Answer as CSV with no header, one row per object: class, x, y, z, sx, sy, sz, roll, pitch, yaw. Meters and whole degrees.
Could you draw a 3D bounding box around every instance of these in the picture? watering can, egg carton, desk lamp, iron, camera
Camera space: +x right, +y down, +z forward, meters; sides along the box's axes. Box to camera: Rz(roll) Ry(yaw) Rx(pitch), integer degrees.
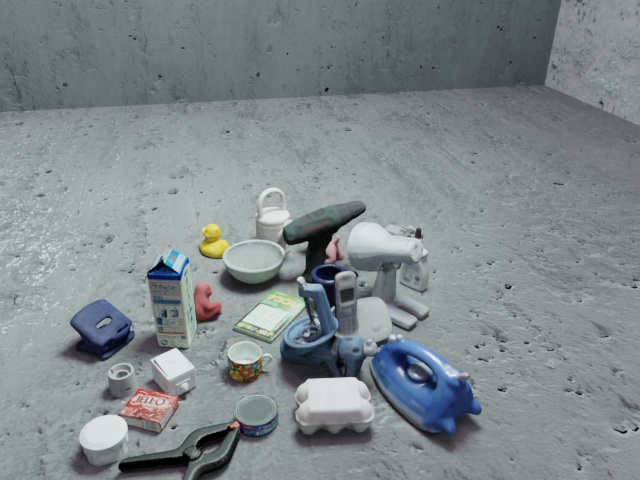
watering can,-0.129,-0.055,1.632,0.172,0.194,0.101,17,33,27
egg carton,0.026,0.317,1.094,0.150,0.069,0.107,-2,29,-5
desk lamp,0.168,0.074,1.390,0.202,0.214,0.118,22,35,33
iron,0.192,0.259,1.130,0.119,0.141,0.257,-22,36,-35
camera,0.206,-0.002,1.644,0.136,0.101,0.143,23,36,34

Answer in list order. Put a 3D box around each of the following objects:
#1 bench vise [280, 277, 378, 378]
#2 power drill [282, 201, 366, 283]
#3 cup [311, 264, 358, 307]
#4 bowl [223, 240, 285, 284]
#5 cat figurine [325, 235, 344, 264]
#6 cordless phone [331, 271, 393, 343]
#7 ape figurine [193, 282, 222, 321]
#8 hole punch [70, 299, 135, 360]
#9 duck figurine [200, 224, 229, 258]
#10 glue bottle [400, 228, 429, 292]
bench vise,0.017,0.178,1.191,0.207,0.220,0.121,2,29,3
power drill,0.014,0.005,1.514,0.230,0.208,0.075,-12,31,-21
cup,0.036,0.119,1.427,0.118,0.095,0.091,-5,29,-10
bowl,-0.175,0.069,1.531,0.167,0.075,0.167,1,29,0
cat figurine,0.004,-0.005,1.626,0.127,0.118,0.067,18,33,28
cordless phone,0.090,0.148,1.283,0.148,0.185,0.094,-13,32,-23
ape figurine,-0.278,0.143,1.376,0.076,0.092,0.077,-20,35,-32
hole punch,-0.481,0.195,1.276,0.100,0.091,0.109,14,31,22
duck figurine,-0.302,-0.003,1.644,0.104,0.086,0.078,22,35,33
glue bottle,0.249,0.046,1.485,0.077,0.173,0.037,24,37,36
